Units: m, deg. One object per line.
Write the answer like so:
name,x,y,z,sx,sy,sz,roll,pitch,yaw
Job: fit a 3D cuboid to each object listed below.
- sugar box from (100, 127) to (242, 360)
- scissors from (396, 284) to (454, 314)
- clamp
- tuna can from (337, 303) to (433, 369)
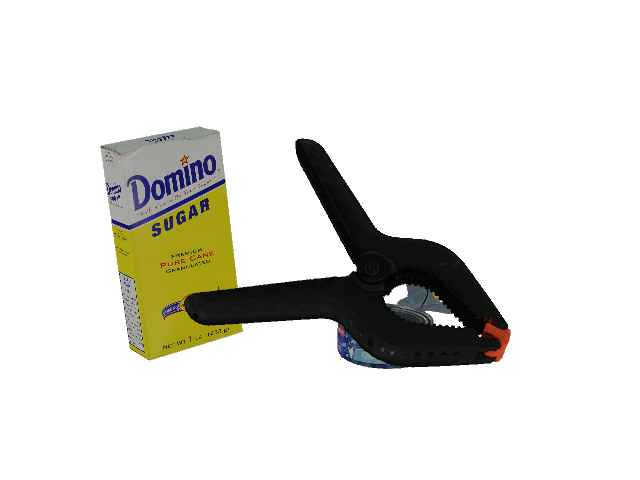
sugar box,-0.121,0.001,0.883,0.093,0.176,0.048,-16,21,-31
scissors,0.089,0.060,1.170,0.201,0.016,0.096,-7,41,-33
clamp,0.024,0.033,0.722,0.210,0.164,0.036,32,-26,17
tuna can,0.057,0.085,0.955,0.086,0.034,0.086,1,14,0
